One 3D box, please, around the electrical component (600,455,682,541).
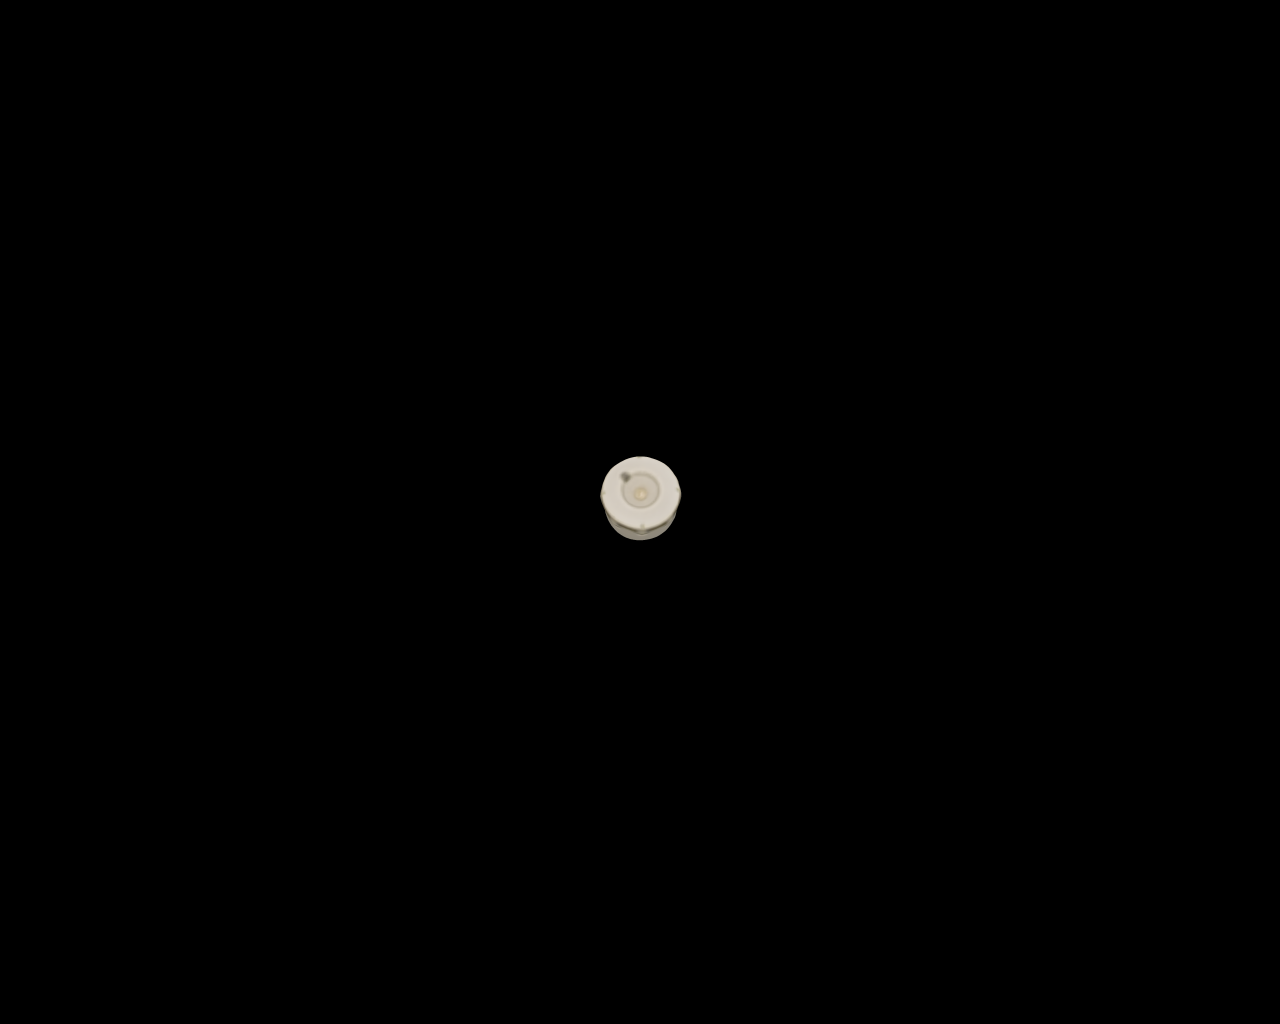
[{"bbox_3d":[0.001,-0.003,0.650,0.048,0.048,0.062,0,-20,0],"label":"electrical component"}]
